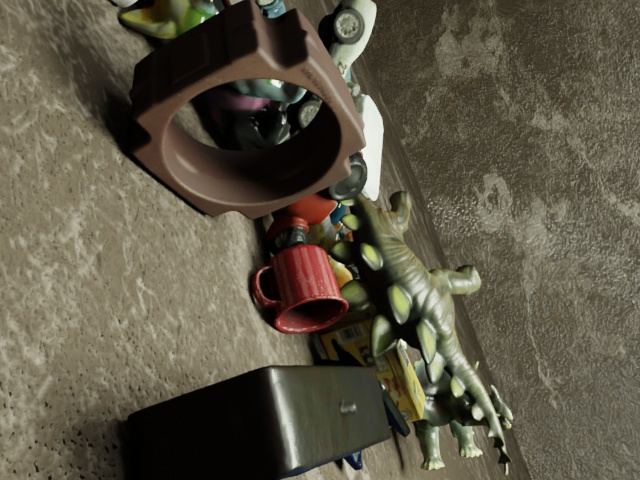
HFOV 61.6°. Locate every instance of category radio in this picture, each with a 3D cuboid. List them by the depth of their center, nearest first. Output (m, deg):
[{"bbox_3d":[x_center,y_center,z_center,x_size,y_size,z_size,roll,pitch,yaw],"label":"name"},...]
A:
[{"bbox_3d":[-0.036,0.155,0.443,0.229,0.131,0.073,31,41,-62],"label":"radio"}]

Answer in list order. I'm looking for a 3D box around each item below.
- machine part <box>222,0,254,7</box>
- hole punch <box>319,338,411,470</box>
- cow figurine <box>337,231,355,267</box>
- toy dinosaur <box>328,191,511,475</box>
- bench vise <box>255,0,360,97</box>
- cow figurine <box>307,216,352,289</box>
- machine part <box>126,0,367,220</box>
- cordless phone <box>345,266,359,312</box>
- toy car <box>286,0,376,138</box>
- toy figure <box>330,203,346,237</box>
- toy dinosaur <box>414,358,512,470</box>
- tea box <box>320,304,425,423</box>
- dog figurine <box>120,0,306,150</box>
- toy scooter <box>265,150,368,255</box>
[{"bbox_3d":[-0.151,-0.357,0.667,0.179,0.056,0.179,38,-24,21],"label":"machine part"},{"bbox_3d":[0.041,0.217,0.702,0.142,0.092,0.116,56,-9,-25],"label":"hole punch"},{"bbox_3d":[0.094,0.046,1.031,0.194,0.086,0.127,24,53,-62],"label":"cow figurine"},{"bbox_3d":[0.128,0.084,0.740,0.471,0.105,0.198,51,42,8],"label":"toy dinosaur"},{"bbox_3d":[-0.031,-0.316,0.915,0.241,0.129,0.223,35,-33,28],"label":"bench vise"},{"bbox_3d":[-0.003,-0.001,0.835,0.098,0.068,0.167,-84,149,-67],"label":"cow figurine"},{"bbox_3d":[-0.071,-0.120,0.542,0.201,0.201,0.087,45,27,-50],"label":"machine part"},{"bbox_3d":[0.091,0.136,0.900,0.147,0.089,0.184,-133,-148,-71],"label":"cordless phone"},{"bbox_3d":[0.010,-0.209,0.680,0.056,0.201,0.074,19,9,-21],"label":"toy car"},{"bbox_3d":[0.019,-0.047,0.933,0.058,0.064,0.154,42,-9,12],"label":"toy figure"},{"bbox_3d":[0.212,0.281,0.977,0.405,0.131,0.192,108,-26,-87],"label":"toy dinosaur"},{"bbox_3d":[0.080,0.189,0.800,0.169,0.098,0.068,67,19,-9],"label":"tea box"},{"bbox_3d":[-0.132,-0.215,0.656,0.219,0.191,0.108,22,40,-19],"label":"dog figurine"},{"bbox_3d":[-0.024,-0.072,0.721,0.075,0.184,0.135,26,18,-44],"label":"toy scooter"}]
